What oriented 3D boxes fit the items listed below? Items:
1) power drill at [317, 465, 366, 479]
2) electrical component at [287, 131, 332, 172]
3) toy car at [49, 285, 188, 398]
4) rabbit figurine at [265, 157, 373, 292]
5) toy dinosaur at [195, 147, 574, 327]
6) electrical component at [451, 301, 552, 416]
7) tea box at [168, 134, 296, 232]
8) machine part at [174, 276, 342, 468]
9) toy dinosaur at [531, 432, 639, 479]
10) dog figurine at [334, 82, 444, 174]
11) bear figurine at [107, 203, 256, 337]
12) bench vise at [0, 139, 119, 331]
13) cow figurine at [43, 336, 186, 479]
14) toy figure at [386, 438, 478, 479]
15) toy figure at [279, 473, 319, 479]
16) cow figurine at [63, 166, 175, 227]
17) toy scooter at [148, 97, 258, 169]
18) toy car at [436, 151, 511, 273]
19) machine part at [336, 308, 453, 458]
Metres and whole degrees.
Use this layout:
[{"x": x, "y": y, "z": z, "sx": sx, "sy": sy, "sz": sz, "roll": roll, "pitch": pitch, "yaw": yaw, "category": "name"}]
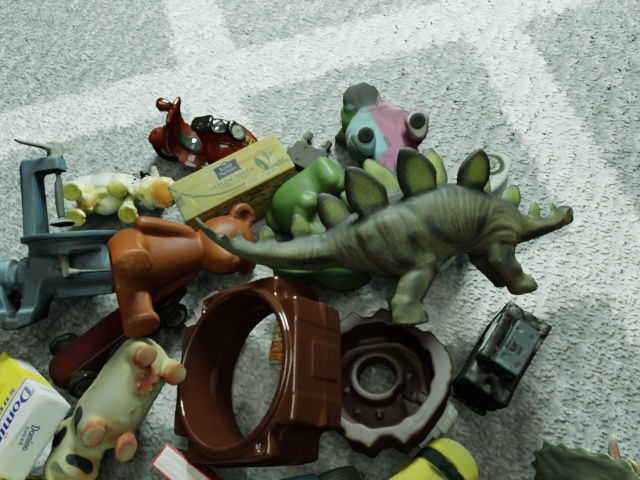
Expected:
[{"x": -0.031, "y": 0.375, "z": 0.570, "sx": 0.232, "sy": 0.086, "sz": 0.207, "roll": -16, "pitch": 69, "yaw": -8, "category": "power drill"}, {"x": -0.023, "y": -0.126, "z": 0.838, "sx": 0.063, "sy": 0.021, "sz": 0.094, "roll": 26, "pitch": 70, "yaw": 16, "category": "electrical component"}, {"x": -0.265, "y": 0.123, "z": 0.720, "sx": 0.202, "sy": 0.053, "sz": 0.089, "roll": -38, "pitch": 51, "yaw": -17, "category": "toy car"}, {"x": -0.001, "y": -0.002, "z": 0.723, "sx": 0.159, "sy": 0.121, "sz": 0.170, "roll": -27, "pitch": 63, "yaw": -1, "category": "rabbit figurine"}, {"x": 0.102, "y": -0.006, "z": 0.637, "sx": 0.471, "sy": 0.105, "sz": 0.198, "roll": -12, "pitch": 93, "yaw": -14, "category": "toy dinosaur"}, {"x": 0.211, "y": 0.140, "z": 0.633, "sx": 0.058, "sy": 0.134, "sz": 0.115, "roll": 31, "pitch": 72, "yaw": 14, "category": "electrical component"}, {"x": -0.119, "y": -0.068, "z": 0.776, "sx": 0.170, "sy": 0.098, "sz": 0.068, "roll": -28, "pitch": 67, "yaw": -11, "category": "tea box"}, {"x": -0.076, "y": 0.153, "z": 0.621, "sx": 0.201, "sy": 0.087, "sz": 0.201, "roll": -20, "pitch": 58, "yaw": 37, "category": "machine part"}, {"x": 0.203, "y": 0.343, "z": 0.554, "sx": 0.405, "sy": 0.131, "sz": 0.192, "roll": -24, "pitch": 53, "yaw": -3, "category": "toy dinosaur"}, {"x": 0.087, "y": -0.128, "z": 0.771, "sx": 0.108, "sy": 0.219, "sz": 0.191, "roll": -20, "pitch": 108, "yaw": -3, "category": "dog figurine"}, {"x": -0.160, "y": 0.029, "z": 0.680, "sx": 0.196, "sy": 0.120, "sz": 0.132, "roll": -7, "pitch": 28, "yaw": -23, "category": "bear figurine"}, {"x": -0.368, "y": -0.008, "z": 0.715, "sx": 0.224, "sy": 0.129, "sz": 0.240, "roll": -5, "pitch": 89, "yaw": 4, "category": "bench vise"}, {"x": -0.255, "y": 0.202, "z": 0.634, "sx": 0.127, "sy": 0.085, "sz": 0.195, "roll": 13, "pitch": 68, "yaw": 56, "category": "cow figurine"}, {"x": 0.100, "y": 0.286, "z": 0.574, "sx": 0.180, "sy": 0.089, "sz": 0.082, "roll": -21, "pitch": 65, "yaw": -35, "category": "toy figure"}, {"x": -0.008, "y": 0.316, "z": 0.533, "sx": 0.058, "sy": 0.064, "sz": 0.154, "roll": -23, "pitch": 64, "yaw": 19, "category": "toy figure"}, {"x": -0.288, "y": -0.070, "z": 0.803, "sx": 0.167, "sy": 0.068, "sz": 0.098, "roll": -4, "pitch": 22, "yaw": 0, "category": "cow figurine"}, {"x": -0.179, "y": -0.158, "z": 0.802, "sx": 0.184, "sy": 0.135, "sz": 0.075, "roll": 10, "pitch": 64, "yaw": 7, "category": "toy scooter"}, {"x": 0.208, "y": -0.043, "z": 0.753, "sx": 0.056, "sy": 0.073, "sz": 0.202, "roll": 35, "pitch": 72, "yaw": 22, "category": "toy car"}, {"x": 0.071, "y": 0.171, "z": 0.653, "sx": 0.179, "sy": 0.056, "sz": 0.179, "roll": -7, "pitch": 50, "yaw": 9, "category": "machine part"}]
